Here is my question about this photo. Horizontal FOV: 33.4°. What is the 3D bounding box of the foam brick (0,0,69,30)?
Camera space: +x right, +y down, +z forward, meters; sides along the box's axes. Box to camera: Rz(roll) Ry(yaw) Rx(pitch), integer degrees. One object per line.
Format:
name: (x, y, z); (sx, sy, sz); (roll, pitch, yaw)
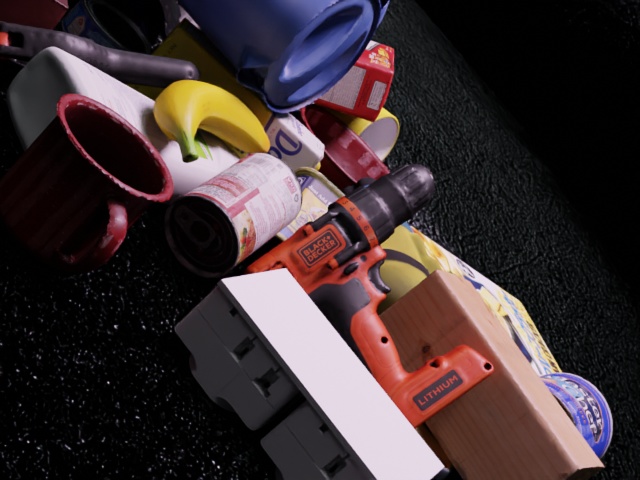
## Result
foam brick: (-0.249, -0.207, 0.894); (0.053, 0.051, 0.078); (32, 23, -37)

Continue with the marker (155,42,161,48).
marker: (-0.126, -0.166, 1.133); (0.121, 0.020, 0.020); (41, 19, -17)

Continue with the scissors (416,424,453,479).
scissors: (0.052, 0.121, 0.931); (0.202, 0.016, 0.096); (52, 17, 15)

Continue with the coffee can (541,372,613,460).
coffee can: (0.214, 0.182, 1.021); (0.103, 0.103, 0.140); (53, 20, 20)

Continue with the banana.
banana: (-0.090, -0.095, 0.856); (0.197, 0.037, 0.069); (-25, 95, -73)

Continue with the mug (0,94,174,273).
mug: (-0.152, -0.026, 0.685); (0.093, 0.082, 0.117); (28, 26, -44)

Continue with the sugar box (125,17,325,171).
sugar box: (-0.089, -0.107, 0.974); (0.176, 0.093, 0.048); (42, 20, -13)

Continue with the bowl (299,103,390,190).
bowl: (0.020, -0.080, 1.215); (0.162, 0.055, 0.162); (40, 19, -17)

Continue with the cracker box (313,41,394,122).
cracker box: (-0.022, -0.215, 1.256); (0.213, 0.072, 0.164); (17, 20, -2)

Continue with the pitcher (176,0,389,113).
pitcher: (-0.063, -0.242, 0.953); (0.243, 0.145, 0.149); (47, 12, 17)

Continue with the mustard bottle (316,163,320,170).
mustard bottle: (-0.085, -0.129, 1.083); (0.192, 0.058, 0.096); (49, 24, 8)

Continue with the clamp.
clamp: (-0.182, -0.142, 0.848); (0.171, 0.120, 0.039); (4, 84, -59)

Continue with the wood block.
wood block: (0.141, 0.137, 0.929); (0.206, 0.091, 0.090); (57, 17, 24)

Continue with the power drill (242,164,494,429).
power drill: (0.057, 0.050, 0.867); (0.188, 0.184, 0.057); (54, -10, 7)

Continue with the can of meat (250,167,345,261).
can of meat: (-0.006, 0.001, 0.940); (0.102, 0.058, 0.083); (42, 51, -12)

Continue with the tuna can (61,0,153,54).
tuna can: (-0.198, -0.188, 0.998); (0.086, 0.034, 0.086); (41, 19, -18)

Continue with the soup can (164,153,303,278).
soup can: (-0.066, -0.022, 0.840); (0.068, 0.069, 0.102); (47, 38, 2)

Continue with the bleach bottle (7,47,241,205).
bleach bottle: (-0.130, -0.067, 0.856); (0.250, 0.068, 0.103); (22, 33, -56)
